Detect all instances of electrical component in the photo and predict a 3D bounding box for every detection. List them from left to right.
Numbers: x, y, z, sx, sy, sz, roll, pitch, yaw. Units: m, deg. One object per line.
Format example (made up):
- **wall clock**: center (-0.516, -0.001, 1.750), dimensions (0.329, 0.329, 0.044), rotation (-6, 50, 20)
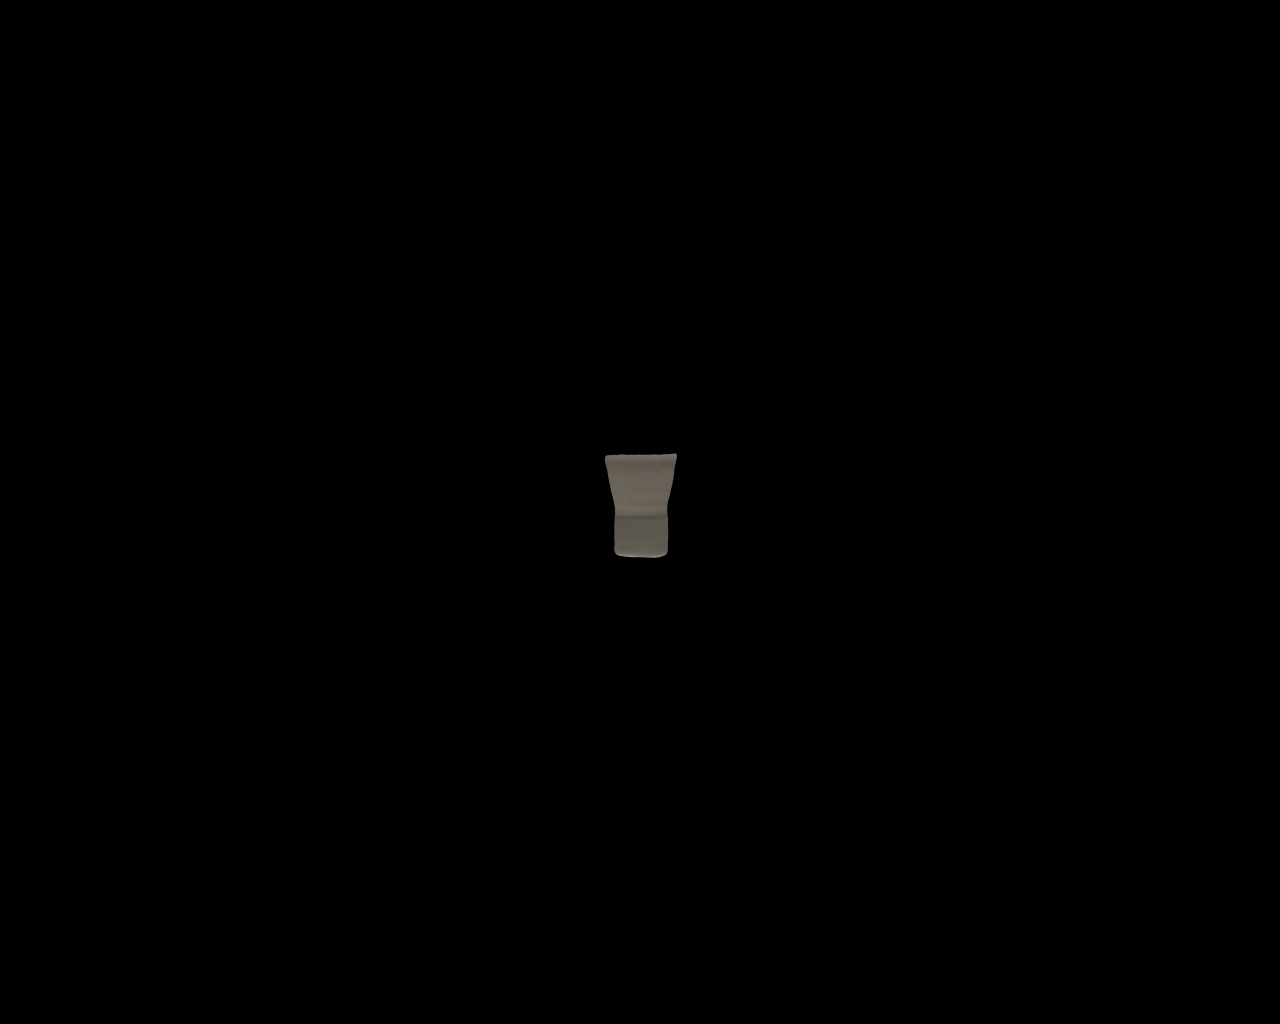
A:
- **electrical component**: center (0.001, -0.003, 0.650), dimensions (0.044, 0.065, 0.044), rotation (0, 2, 0)
